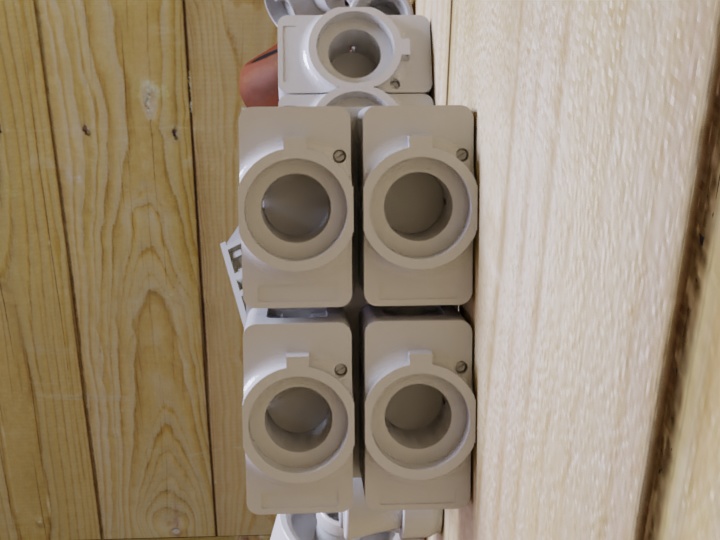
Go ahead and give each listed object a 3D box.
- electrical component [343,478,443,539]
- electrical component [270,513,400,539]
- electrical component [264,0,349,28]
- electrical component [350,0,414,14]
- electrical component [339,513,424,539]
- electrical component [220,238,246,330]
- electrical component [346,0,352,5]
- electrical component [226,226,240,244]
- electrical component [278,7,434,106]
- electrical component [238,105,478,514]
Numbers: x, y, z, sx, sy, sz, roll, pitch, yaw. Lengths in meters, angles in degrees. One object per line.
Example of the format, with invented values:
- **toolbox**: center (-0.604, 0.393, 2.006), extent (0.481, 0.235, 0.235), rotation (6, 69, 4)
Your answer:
- **electrical component**: center (0.018, 0.133, 0.625), extent (0.045, 0.055, 0.045), rotation (179, 90, -87)
- **electrical component**: center (-0.016, 0.205, 0.849), extent (0.108, 0.108, 0.060), rotation (-95, 11, -52)
- **electrical component**: center (-0.024, -0.221, 0.851), extent (0.079, 0.077, 0.044), rotation (21, 141, 54)
- **electrical component**: center (0.015, -0.173, 0.750), extent (0.065, 0.044, 0.044), rotation (-77, -13, -83)
- **electrical component**: center (0.014, 0.146, 0.702), extent (0.048, 0.055, 0.066), rotation (-103, 12, -75)
- **electrical component**: center (-0.031, 0.060, 0.827), extent (0.186, 0.060, 0.105), rotation (62, -177, -42)
- **electrical component**: center (-0.004, -0.253, 0.794), extent (0.063, 0.079, 0.121), rotation (52, -157, -40)
- **electrical component**: center (-0.064, -0.011, 0.899), extent (0.064, 0.099, 0.099), rotation (-50, -1, -6)
- **electrical component**: center (-0.003, -0.072, 0.636), extent (0.061, 0.089, 0.150), rotation (101, 167, -76)
- **electrical component**: center (-0.002, 0.017, 0.506), extent (0.060, 0.105, 0.186), rotation (-112, 21, -81)
